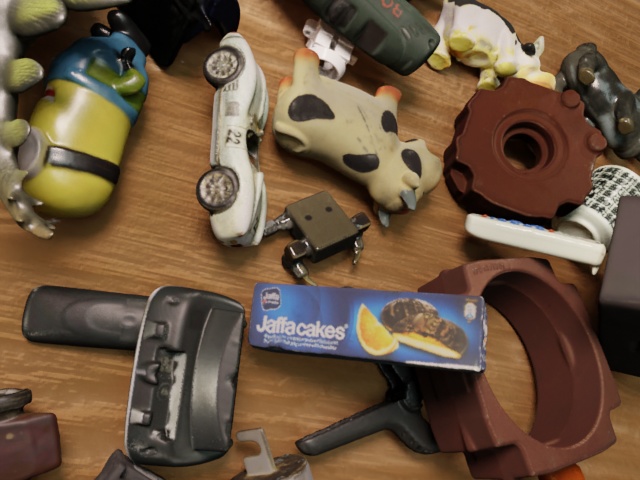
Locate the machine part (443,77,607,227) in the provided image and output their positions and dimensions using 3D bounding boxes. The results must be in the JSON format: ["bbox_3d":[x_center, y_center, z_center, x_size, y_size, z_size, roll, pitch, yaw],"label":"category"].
[{"bbox_3d":[0.234,-0.101,0.622,0.179,0.056,0.179,0,78,-2],"label":"machine part"}]

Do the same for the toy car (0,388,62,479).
[{"bbox_3d":[-0.293,0.162,0.378,0.202,0.053,0.089,-8,87,-19],"label":"toy car"}]

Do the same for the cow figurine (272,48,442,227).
[{"bbox_3d":[0.043,-0.096,0.554,0.195,0.085,0.127,20,66,-20],"label":"cow figurine"}]

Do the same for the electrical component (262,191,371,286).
[{"bbox_3d":[0.000,-0.003,0.541,0.102,0.045,0.078,-30,63,-27],"label":"electrical component"}]

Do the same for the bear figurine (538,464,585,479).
[{"bbox_3d":[0.179,0.314,0.523,0.196,0.132,0.120,-11,121,4],"label":"bear figurine"}]

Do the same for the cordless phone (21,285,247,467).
[{"bbox_3d":[-0.157,0.107,0.444,0.184,0.088,0.146,8,77,-9],"label":"cordless phone"}]

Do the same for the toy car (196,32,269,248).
[{"bbox_3d":[-0.076,-0.093,0.503,0.056,0.073,0.201,0,78,6],"label":"toy car"}]

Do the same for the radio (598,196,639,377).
[{"bbox_3d":[0.354,0.058,0.589,0.229,0.073,0.131,51,55,-52],"label":"radio"}]

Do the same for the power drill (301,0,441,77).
[{"bbox_3d":[0.056,-0.299,0.581,0.232,0.086,0.207,43,50,-4],"label":"power drill"}]

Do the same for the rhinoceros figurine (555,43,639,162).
[{"bbox_3d":[0.393,-0.175,0.726,0.190,0.073,0.112,45,56,-7],"label":"rhinoceros figurine"}]

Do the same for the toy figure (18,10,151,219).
[{"bbox_3d":[-0.197,-0.105,0.459,0.089,0.082,0.180,26,68,-14],"label":"toy figure"}]

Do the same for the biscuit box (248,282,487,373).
[{"bbox_3d":[0.039,0.076,0.469,0.203,0.062,0.059,1,76,19],"label":"biscuit box"}]

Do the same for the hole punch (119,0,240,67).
[{"bbox_3d":[-0.127,-0.243,0.502,0.092,0.116,0.142,-32,92,-33],"label":"hole punch"}]

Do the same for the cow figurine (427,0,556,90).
[{"bbox_3d":[0.219,-0.236,0.667,0.167,0.068,0.098,20,66,-19],"label":"cow figurine"}]

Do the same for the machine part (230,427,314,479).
[{"bbox_3d":[-0.021,0.277,0.453,0.079,0.079,0.243,-14,85,-24],"label":"machine part"}]

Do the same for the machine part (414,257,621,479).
[{"bbox_3d":[0.193,0.124,0.546,0.201,0.087,0.201,-2,68,-31],"label":"machine part"}]

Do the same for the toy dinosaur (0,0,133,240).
[{"bbox_3d":[-0.224,-0.220,0.398,0.105,0.199,0.471,19,65,-61],"label":"toy dinosaur"}]

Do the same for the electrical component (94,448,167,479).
[{"bbox_3d":[-0.126,0.221,0.423,0.119,0.075,0.048,37,69,-8],"label":"electrical component"}]
